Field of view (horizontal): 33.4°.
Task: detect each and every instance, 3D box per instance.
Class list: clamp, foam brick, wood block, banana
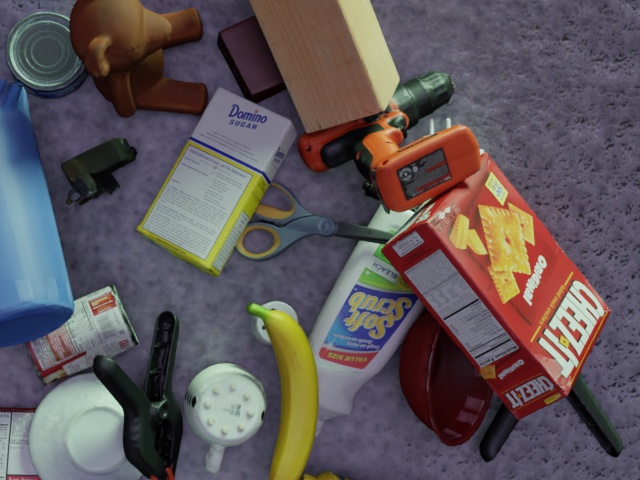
[{"bbox_3d":[-0.175,0.165,1.049,0.039,0.120,0.171,3,102,35],"label":"clamp"},{"bbox_3d":[-0.068,-0.189,1.125,0.051,0.053,0.078,-27,88,-9],"label":"foam brick"},{"bbox_3d":[0.236,0.138,1.140,0.164,0.036,0.210,-6,85,-18],"label":"clamp"},{"bbox_3d":[-0.003,-0.225,1.066,0.091,0.090,0.206,-13,115,23],"label":"wood block"},{"bbox_3d":[-0.032,0.154,1.053,0.069,0.037,0.198,-9,94,-25],"label":"banana"}]

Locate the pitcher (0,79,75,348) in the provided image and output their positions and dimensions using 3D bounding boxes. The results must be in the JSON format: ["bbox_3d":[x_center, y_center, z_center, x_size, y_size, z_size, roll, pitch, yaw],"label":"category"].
[{"bbox_3d":[-0.323,-0.021,1.017,0.144,0.149,0.243,-15,73,-16],"label":"pitcher"}]

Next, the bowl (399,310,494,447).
[{"bbox_3d":[0.127,0.127,1.095,0.055,0.161,0.162,6,82,34],"label":"bowl"}]

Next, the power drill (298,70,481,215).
[{"bbox_3d":[0.086,-0.104,1.076,0.184,0.188,0.057,-30,118,-8],"label":"power drill"}]

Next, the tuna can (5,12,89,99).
[{"bbox_3d":[-0.281,-0.192,1.106,0.086,0.034,0.086,1,85,-8],"label":"tuna can"}]

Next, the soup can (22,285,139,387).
[{"bbox_3d":[-0.241,0.095,1.068,0.102,0.068,0.068,-24,88,-10],"label":"soup can"}]

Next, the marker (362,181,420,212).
[{"bbox_3d":[0.102,-0.035,1.151,0.121,0.020,0.020,23,82,-5],"label":"marker"}]

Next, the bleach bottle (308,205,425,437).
[{"bbox_3d":[0.049,0.091,1.112,0.102,0.068,0.251,29,84,-5],"label":"bleach bottle"}]

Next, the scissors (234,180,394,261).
[{"bbox_3d":[-0.007,0.001,1.102,0.202,0.016,0.096,27,93,17],"label":"scissors"}]

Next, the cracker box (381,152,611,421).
[{"bbox_3d":[0.179,0.040,1.044,0.213,0.072,0.164,51,40,-4],"label":"cracker box"}]

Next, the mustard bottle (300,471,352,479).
[{"bbox_3d":[0.051,0.273,1.077,0.191,0.096,0.058,14,84,-6],"label":"mustard bottle"}]

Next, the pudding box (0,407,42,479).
[{"bbox_3d":[-0.316,0.223,1.062,0.090,0.039,0.113,3,82,-8],"label":"pudding box"}]

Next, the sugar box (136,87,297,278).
[{"bbox_3d":[-0.105,-0.060,1.102,0.093,0.048,0.176,27,79,16],"label":"sugar box"}]
